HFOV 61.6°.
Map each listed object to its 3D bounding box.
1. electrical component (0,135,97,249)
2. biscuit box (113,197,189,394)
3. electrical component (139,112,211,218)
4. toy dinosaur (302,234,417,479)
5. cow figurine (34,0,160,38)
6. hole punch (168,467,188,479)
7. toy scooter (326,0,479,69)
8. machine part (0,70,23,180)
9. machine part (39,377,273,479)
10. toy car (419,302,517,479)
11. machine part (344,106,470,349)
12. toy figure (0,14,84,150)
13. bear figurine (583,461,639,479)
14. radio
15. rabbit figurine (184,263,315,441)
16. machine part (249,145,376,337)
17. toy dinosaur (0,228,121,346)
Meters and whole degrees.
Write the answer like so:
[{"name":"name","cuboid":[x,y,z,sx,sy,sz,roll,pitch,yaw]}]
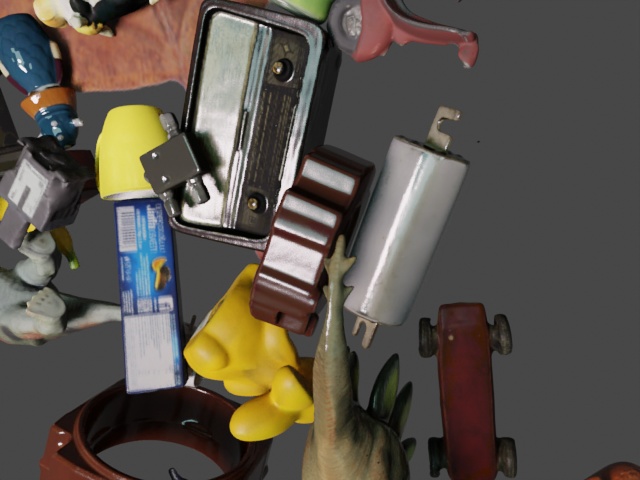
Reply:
[{"name":"electrical component","cuboid":[-0.302,-0.045,0.579,0.075,0.048,0.119,37,115,9]},{"name":"biscuit box","cuboid":[-0.182,0.057,0.580,0.059,0.063,0.202,-5,81,-10]},{"name":"electrical component","cuboid":[-0.143,-0.072,0.520,0.063,0.021,0.094,-21,94,20]},{"name":"toy dinosaur","cuboid":[0.032,0.209,0.482,0.105,0.198,0.470,5,135,12]},{"name":"cow figurine","cuboid":[-0.219,-0.265,0.562,0.167,0.068,0.098,-38,94,21]},{"name":"hole punch","cuboid":[-0.198,0.376,0.669,0.116,0.092,0.142,-29,88,16]},{"name":"toy scooter","cuboid":[0.100,-0.226,0.465,0.135,0.075,0.183,33,112,9]},{"name":"machine part","cuboid":[-0.389,-0.138,0.653,0.084,0.039,0.138,-4,101,23]},{"name":"machine part","cuboid":[-0.166,0.231,0.568,0.202,0.201,0.087,20,103,13]},{"name":"toy car","cuboid":[0.147,0.154,0.536,0.089,0.053,0.202,-5,103,13]},{"name":"machine part","cuboid":[0.076,-0.009,0.514,0.079,0.079,0.243,21,106,12]},{"name":"toy figure","cuboid":[-0.315,-0.176,0.612,0.064,0.058,0.154,-18,99,24]},{"name":"bear figurine","cuboid":[0.225,0.282,0.499,0.196,0.132,0.120,-23,124,13]},{"name":"radio","cuboid":[-0.065,-0.107,0.539,0.131,0.073,0.229,16,105,14]},{"name":"rabbit figurine","cuboid":[-0.044,0.126,0.553,0.173,0.162,0.122,42,97,-13]},{"name":"machine part","cuboid":[-0.001,-0.001,0.492,0.056,0.179,0.179,21,106,8]},{"name":"toy dinosaur","cuboid":[-0.394,0.061,0.652,0.405,0.131,0.192,29,143,-4]}]
